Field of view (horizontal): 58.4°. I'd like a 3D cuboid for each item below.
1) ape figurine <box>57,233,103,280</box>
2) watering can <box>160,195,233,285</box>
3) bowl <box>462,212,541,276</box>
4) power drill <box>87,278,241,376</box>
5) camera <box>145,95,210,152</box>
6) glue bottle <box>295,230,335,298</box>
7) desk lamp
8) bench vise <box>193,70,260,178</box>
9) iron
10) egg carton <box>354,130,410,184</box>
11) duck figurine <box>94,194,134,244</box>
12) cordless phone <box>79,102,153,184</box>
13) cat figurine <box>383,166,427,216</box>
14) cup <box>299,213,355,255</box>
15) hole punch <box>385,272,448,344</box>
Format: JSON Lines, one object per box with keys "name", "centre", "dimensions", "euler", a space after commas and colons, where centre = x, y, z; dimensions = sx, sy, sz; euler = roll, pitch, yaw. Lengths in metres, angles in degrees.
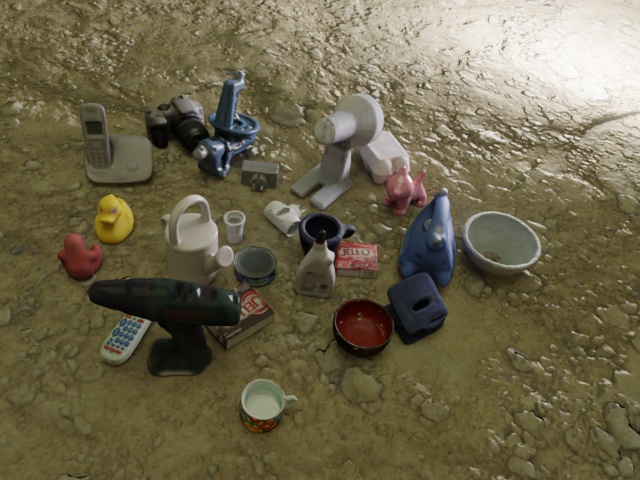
{"name": "ape figurine", "centre": [-0.460, 0.024, 1.090], "dimensions": [0.078, 0.092, 0.076], "euler": [4, 47, -5]}
{"name": "watering can", "centre": [-0.235, -0.002, 1.079], "dimensions": [0.172, 0.194, 0.101], "euler": [17, 47, 7]}
{"name": "bowl", "centre": [0.382, 0.020, 1.237], "dimensions": [0.167, 0.075, 0.167], "euler": [5, 47, -5]}
{"name": "power drill", "centre": [-0.245, 0.139, 0.937], "dimensions": [0.230, 0.208, 0.075], "euler": [-1, 48, -9]}
{"name": "camera", "centre": [-0.334, -0.275, 1.380], "dimensions": [0.143, 0.101, 0.136], "euler": [-20, 53, -25]}
{"name": "glue bottle", "centre": [-0.004, 0.043, 1.088], "dimensions": [0.078, 0.173, 0.037], "euler": [10, 47, 1]}
{"name": "desk lamp", "centre": [0.041, -0.210, 1.301], "dimensions": [0.117, 0.213, 0.204], "euler": [32, 51, 20]}
{"name": "bench vise", "centre": [-0.206, -0.261, 1.306], "dimensions": [0.121, 0.220, 0.207], "euler": [12, 47, 3]}
{"name": "iron", "centre": [0.245, -0.030, 1.217], "dimensions": [0.118, 0.141, 0.258], "euler": [14, 47, 4]}
{"name": "egg carton", "centre": [0.153, -0.207, 1.415], "dimensions": [0.107, 0.069, 0.150], "euler": [-15, 52, -21]}
{"name": "duck figurine", "centre": [-0.425, -0.056, 1.173], "dimensions": [0.077, 0.086, 0.104], "euler": [5, 47, -4]}
{"name": "cordless phone", "centre": [-0.444, -0.214, 1.248], "dimensions": [0.148, 0.185, 0.094], "euler": [-4, 48, -13]}
{"name": "cat figurine", "centre": [0.195, -0.121, 1.309], "dimensions": [0.128, 0.118, 0.067], "euler": [-27, 56, -29]}
{"name": "cup", "centre": [0.011, 0.004, 1.180], "dimensions": [0.118, 0.095, 0.091], "euler": [-5, 48, -13]}
{"name": "hole punch", "centre": [0.186, 0.129, 1.095], "dimensions": [0.109, 0.091, 0.101], "euler": [-22, 54, -26]}
